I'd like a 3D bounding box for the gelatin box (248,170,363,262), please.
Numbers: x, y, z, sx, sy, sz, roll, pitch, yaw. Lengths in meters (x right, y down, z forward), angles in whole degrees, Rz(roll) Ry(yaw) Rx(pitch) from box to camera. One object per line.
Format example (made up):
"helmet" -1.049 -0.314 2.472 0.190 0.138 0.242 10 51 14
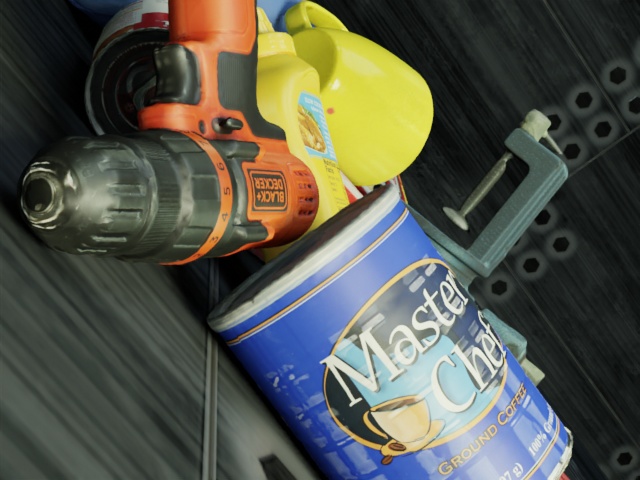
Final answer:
"gelatin box" -0.006 -0.010 0.684 0.030 0.073 0.089 61 9 32

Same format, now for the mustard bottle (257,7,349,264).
"mustard bottle" -0.016 -0.038 0.592 0.096 0.058 0.191 16 58 -76

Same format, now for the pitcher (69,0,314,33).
"pitcher" -0.063 -0.138 0.743 0.145 0.149 0.242 16 -17 28

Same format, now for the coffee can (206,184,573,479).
"coffee can" 0.031 0.061 0.480 0.140 0.103 0.103 54 7 -5

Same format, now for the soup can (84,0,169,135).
"soup can" -0.085 -0.086 0.557 0.068 0.068 0.102 51 7 -21

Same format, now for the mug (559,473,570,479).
"mug" 0.104 0.169 0.565 0.081 0.093 0.117 50 43 10

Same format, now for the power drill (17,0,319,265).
"power drill" -0.061 -0.084 0.426 0.184 0.057 0.187 -3 88 -68

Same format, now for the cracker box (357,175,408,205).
"cracker box" 0.013 -0.078 1.035 0.213 0.072 0.164 47 24 -45
